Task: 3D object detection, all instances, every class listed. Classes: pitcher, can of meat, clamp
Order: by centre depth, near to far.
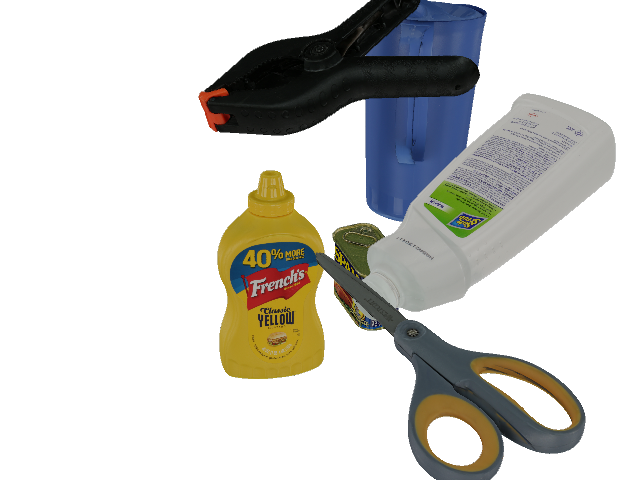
[{"bbox_3d":[0.012,-0.103,0.670,0.171,0.039,0.120,-28,39,-6],"label":"clamp"},{"bbox_3d":[0.108,-0.144,1.204,0.149,0.243,0.145,-12,26,-30],"label":"pitcher"},{"bbox_3d":[0.053,0.043,1.229,0.057,0.084,0.102,-13,37,-18],"label":"can of meat"}]

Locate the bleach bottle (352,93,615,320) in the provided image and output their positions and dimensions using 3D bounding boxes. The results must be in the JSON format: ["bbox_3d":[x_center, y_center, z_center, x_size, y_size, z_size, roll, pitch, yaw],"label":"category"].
[{"bbox_3d":[0.116,-0.022,0.818,0.250,0.068,0.103,-35,43,-28],"label":"bleach bottle"}]

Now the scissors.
[{"bbox_3d":[0.043,0.067,0.574,0.202,0.016,0.096,26,47,34],"label":"scissors"}]

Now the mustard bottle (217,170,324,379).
[{"bbox_3d":[-0.044,0.029,0.961,0.096,0.192,0.058,-4,24,-11],"label":"mustard bottle"}]
